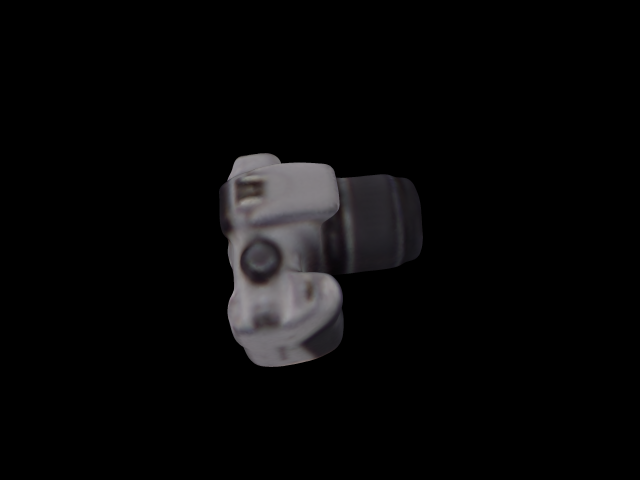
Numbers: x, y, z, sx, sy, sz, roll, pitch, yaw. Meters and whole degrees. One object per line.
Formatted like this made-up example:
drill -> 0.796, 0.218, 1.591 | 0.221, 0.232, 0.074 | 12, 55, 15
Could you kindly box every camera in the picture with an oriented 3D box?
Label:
camera -> 0.004, 0.001, 0.400 | 0.137, 0.101, 0.143 | -6, 63, -3
